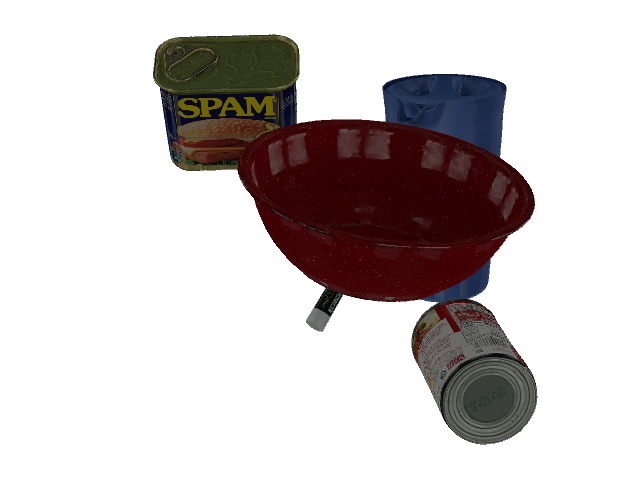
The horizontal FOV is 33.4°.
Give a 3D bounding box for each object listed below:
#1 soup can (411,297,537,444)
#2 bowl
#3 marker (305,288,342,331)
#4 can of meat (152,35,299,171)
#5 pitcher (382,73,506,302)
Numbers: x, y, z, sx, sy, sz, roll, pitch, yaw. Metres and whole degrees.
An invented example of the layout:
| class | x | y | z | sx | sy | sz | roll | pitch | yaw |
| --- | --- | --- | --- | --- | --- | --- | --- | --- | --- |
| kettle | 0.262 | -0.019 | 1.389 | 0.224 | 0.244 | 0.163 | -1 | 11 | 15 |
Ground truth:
| class | x | y | z | sx | sy | sz | roll | pitch | yaw |
| --- | --- | --- | --- | --- | --- | --- | --- | --- | --- |
| soup can | 0.107 | 0.090 | 0.753 | 0.068 | 0.068 | 0.102 | 0 | 18 | -6 |
| bowl | 0.033 | -0.012 | 0.588 | 0.162 | 0.055 | 0.162 | 6 | 27 | -3 |
| marker | 0.023 | 0.032 | 1.021 | 0.020 | 0.121 | 0.020 | 28 | -18 | 10 |
| can of meat | -0.065 | -0.098 | 0.775 | 0.102 | 0.057 | 0.084 | -2 | -40 | -1 |
| pitcher | 0.143 | -0.063 | 1.197 | 0.149 | 0.243 | 0.145 | -5 | 22 | -9 |
